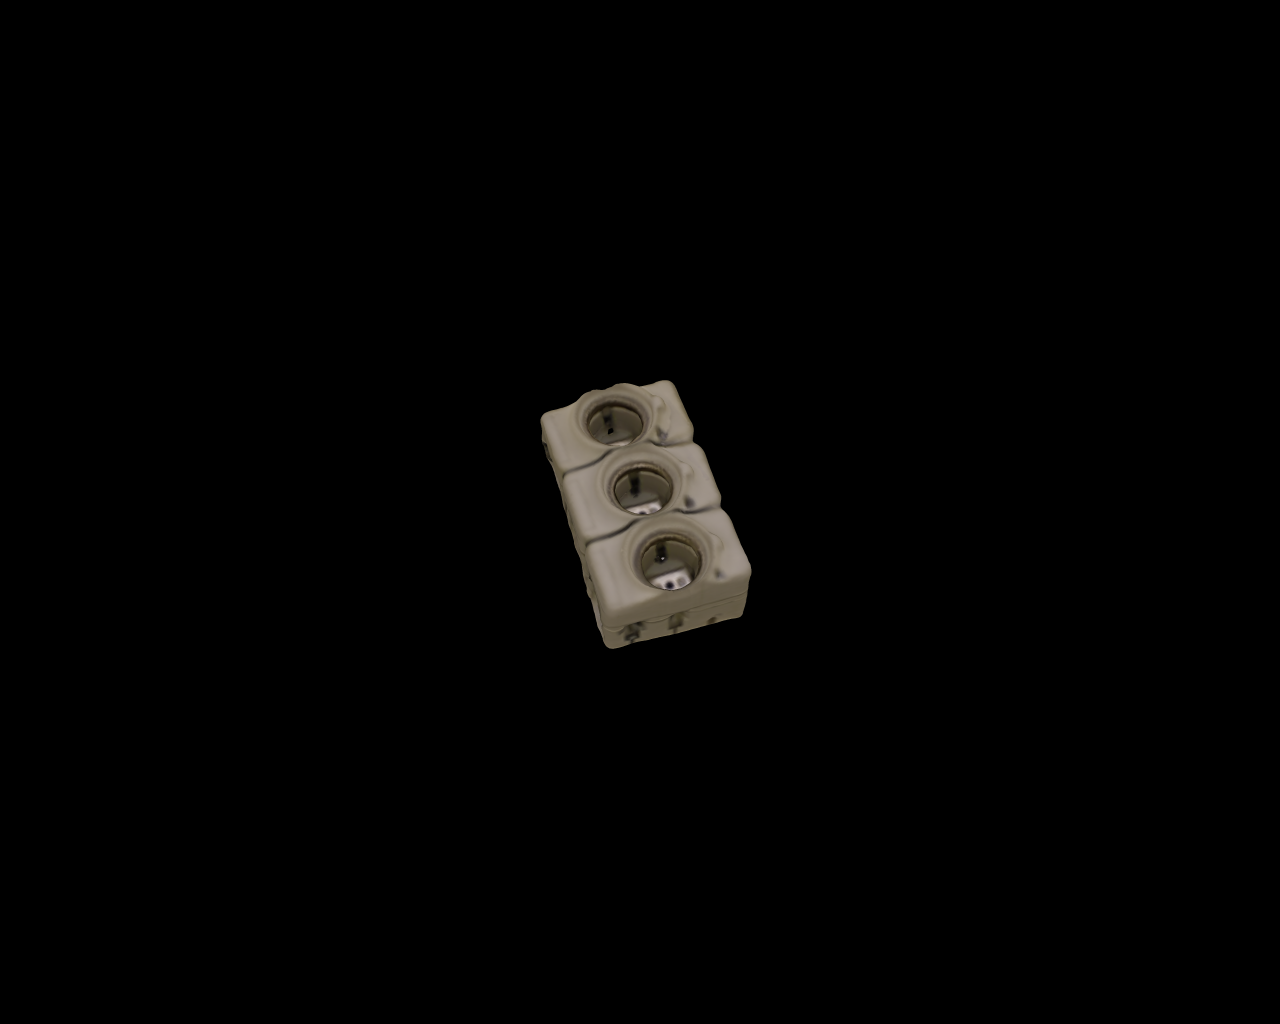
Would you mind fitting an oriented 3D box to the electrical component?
[{"bbox_3d":[0.001,-0.003,0.650,0.089,0.150,0.061,-15,-32,-9],"label":"electrical component"}]
